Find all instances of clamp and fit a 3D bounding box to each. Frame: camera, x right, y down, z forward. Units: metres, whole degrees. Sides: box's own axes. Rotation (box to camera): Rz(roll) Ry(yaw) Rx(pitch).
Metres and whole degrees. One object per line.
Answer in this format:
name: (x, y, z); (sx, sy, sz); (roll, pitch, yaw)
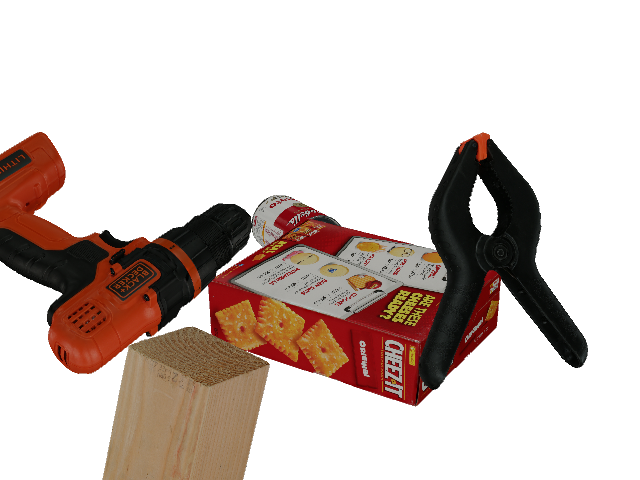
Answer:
clamp: (0.106, 0.017, 0.715); (0.120, 0.171, 0.039); (-15, -4, -23)

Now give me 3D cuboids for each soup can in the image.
soup can: (-0.026, -0.008, 1.202); (0.068, 0.068, 0.102); (0, 16, -30)

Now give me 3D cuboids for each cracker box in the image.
cracker box: (0.032, 0.058, 0.962); (0.214, 0.072, 0.163); (15, 29, 30)

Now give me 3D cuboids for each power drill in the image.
power drill: (-0.169, -0.006, 0.798); (0.188, 0.057, 0.184); (33, 51, 23)

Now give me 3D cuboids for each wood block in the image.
wood block: (-0.124, 0.191, 0.918); (0.090, 0.206, 0.090); (22, 18, 27)
